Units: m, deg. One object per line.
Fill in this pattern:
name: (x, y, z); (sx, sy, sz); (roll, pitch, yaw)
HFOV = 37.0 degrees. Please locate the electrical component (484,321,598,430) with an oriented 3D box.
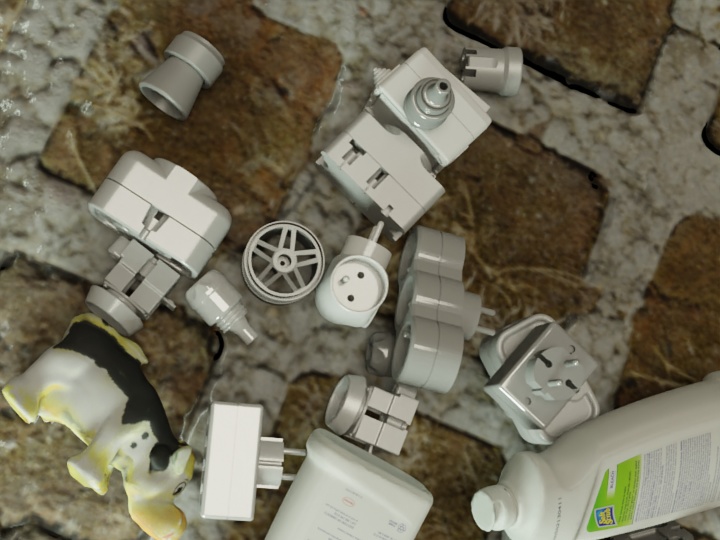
electrical component: (0.136, 0.075, 0.770); (0.047, 0.077, 0.065); (44, 77, -2)

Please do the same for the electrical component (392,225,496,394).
electrical component: (0.069, 0.032, 0.819); (0.074, 0.052, 0.138); (14, 50, -11)

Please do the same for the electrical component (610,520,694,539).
electrical component: (0.228, 0.231, 0.832); (0.058, 0.078, 0.057); (-12, 102, -11)

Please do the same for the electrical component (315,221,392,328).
electrical component: (0.000, 0.000, 0.819); (0.044, 0.077, 0.079); (25, 77, -6)

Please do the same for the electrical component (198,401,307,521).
electrical component: (-0.077, 0.142, 0.798); (0.076, 0.047, 0.083); (6, 81, -10)

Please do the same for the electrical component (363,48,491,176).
electrical component: (0.051, -0.130, 0.856); (0.061, 0.062, 0.096); (-43, 91, -13)

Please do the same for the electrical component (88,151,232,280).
electrical component: (-0.147, -0.044, 0.809); (0.095, 0.054, 0.059); (33, 77, -4)

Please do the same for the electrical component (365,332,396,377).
electrical component: (0.037, 0.069, 0.837); (0.061, 0.035, 0.035); (10, 80, -11)

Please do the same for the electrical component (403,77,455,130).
electrical component: (0.054, -0.125, 0.790); (0.035, 0.061, 0.035); (2, 81, -10)

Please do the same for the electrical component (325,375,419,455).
electrical component: (0.007, 0.109, 0.820); (0.055, 0.048, 0.066); (25, 78, -14)

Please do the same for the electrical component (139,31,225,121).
electrical component: (-0.137, -0.150, 0.832); (0.045, 0.045, 0.055); (35, 76, -4)

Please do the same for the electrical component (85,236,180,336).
electrical component: (-0.170, 0.016, 0.801); (0.066, 0.048, 0.055); (39, 69, -3)

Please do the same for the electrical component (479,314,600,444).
electrical component: (0.137, 0.086, 0.841); (0.054, 0.059, 0.095); (-27, 87, -13)

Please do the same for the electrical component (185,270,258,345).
electrical component: (-0.102, 0.031, 0.817); (0.035, 0.035, 0.061); (-43, 94, -14)

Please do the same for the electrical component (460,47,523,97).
electrical component: (0.107, -0.164, 0.884); (0.046, 0.040, 0.040); (4, 81, -4)

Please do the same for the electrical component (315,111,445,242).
electrical component: (0.018, -0.076, 0.847); (0.089, 0.050, 0.055); (45, 77, -1)
